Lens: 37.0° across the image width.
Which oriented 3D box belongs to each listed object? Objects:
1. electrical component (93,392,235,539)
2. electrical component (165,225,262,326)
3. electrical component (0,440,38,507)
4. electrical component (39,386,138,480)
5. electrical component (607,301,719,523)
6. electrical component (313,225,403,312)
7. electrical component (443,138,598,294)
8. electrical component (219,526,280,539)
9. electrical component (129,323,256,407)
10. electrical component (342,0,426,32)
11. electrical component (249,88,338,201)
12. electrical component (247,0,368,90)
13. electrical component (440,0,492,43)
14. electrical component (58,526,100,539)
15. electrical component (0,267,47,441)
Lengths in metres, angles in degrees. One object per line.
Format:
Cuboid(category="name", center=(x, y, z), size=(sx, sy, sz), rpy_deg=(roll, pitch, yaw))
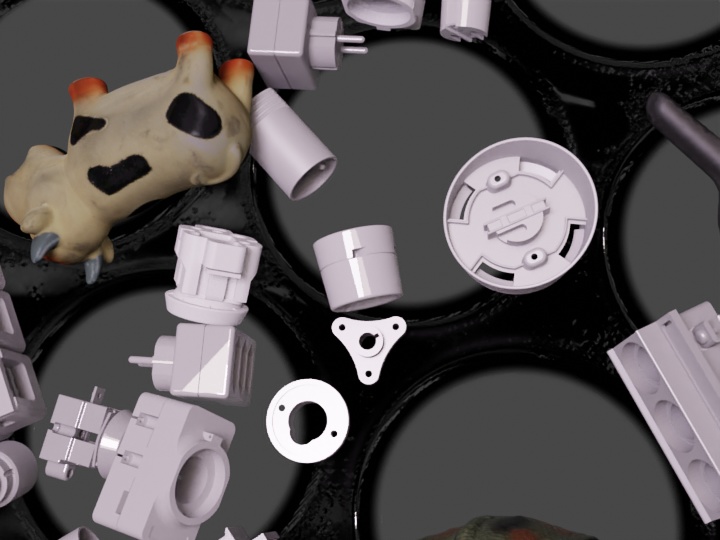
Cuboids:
Cuboid(category="electrical component", center=(-0.124, 0.133, 0.704), size=(0.056, 0.050, 0.089), rpy_deg=(8, 71, 36))
Cuboid(category="electrical component", center=(-0.101, 0.004, 0.734), size=(0.058, 0.078, 0.057), rpy_deg=(10, 98, -18))
Cuboid(category="electrical component", center=(-0.248, 0.140, 0.722), size=(0.040, 0.078, 0.040), rpy_deg=(0, 92, 8))
Cuboid(category="electrical component", center=(-0.179, 0.114, 0.732), size=(0.055, 0.048, 0.066), rpy_deg=(12, 80, 17))
Cuboid(category="electrical component", center=(0.219, 0.086, 0.674), size=(0.063, 0.078, 0.121), rpy_deg=(-22, 75, -20))
Cuboid(category="electrical component", center=(0.000, 0.000, 0.728), size=(0.055, 0.055, 0.047), rpy_deg=(-13, 80, 5))
Cuboid(category="electrical component", center=(0.105, -0.033, 0.715), size=(0.099, 0.064, 0.099), rpy_deg=(-2, 78, 7))
Cuboid(category="electrical component", center=(-0.084, 0.206, 0.701), size=(0.081, 0.042, 0.063), rpy_deg=(-35, 77, 0))
Cuboid(category="electrical component", center=(-0.116, 0.064, 0.723), size=(0.077, 0.065, 0.047), rpy_deg=(3, 78, 8))
Cuboid(category="electrical component", center=(0.018, -0.206, 0.751), size=(0.050, 0.089, 0.055), rpy_deg=(10, 80, 10))
Cuboid(category="electrical component", center=(-0.058, -0.093, 0.761), size=(0.043, 0.043, 0.081), rpy_deg=(-41, 76, -2))
Cuboid(category="electrical component", center=(-0.033, -0.160, 0.760), size=(0.077, 0.065, 0.047), rpy_deg=(4, 78, 8))
Cuboid(category="electrical component", center=(0.076, -0.190, 0.767), size=(0.040, 0.040, 0.046), rpy_deg=(4, 84, 9))
Cuboid(category="electrical component", center=(-0.210, 0.210, 0.716), size=(0.081, 0.043, 0.043), rpy_deg=(-30, 76, 0))
Cuboid(category="electrical component", center=(-0.290, 0.049, 0.752), size=(0.089, 0.061, 0.150), rpy_deg=(-23, 76, 3))
